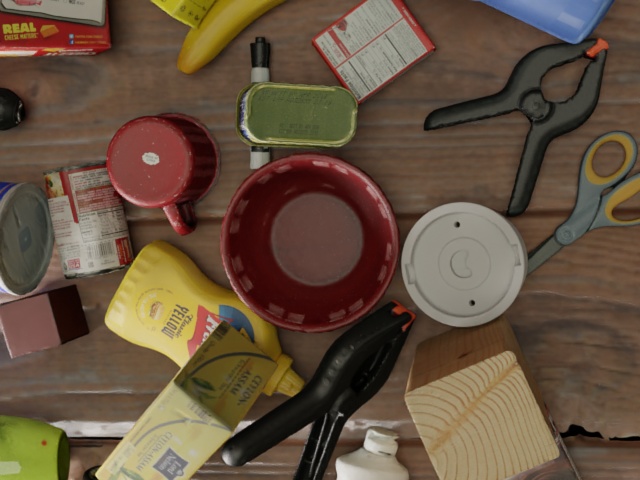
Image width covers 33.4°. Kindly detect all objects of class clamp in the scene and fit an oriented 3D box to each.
[{"bbox_3d":[0.179,-0.119,0.944,0.120,0.039,0.171,37,94,-3],"label":"clamp"},{"bbox_3d":[0.013,0.146,0.963,0.036,0.164,0.210,36,77,32],"label":"clamp"}]

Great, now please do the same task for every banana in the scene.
[{"bbox_3d":[-0.047,-0.215,0.960,0.198,0.037,0.069,-21,63,14],"label":"banana"}]

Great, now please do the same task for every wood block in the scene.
[{"bbox_3d":[0.132,0.128,0.886,0.091,0.206,0.090,-24,91,9],"label":"wood block"}]

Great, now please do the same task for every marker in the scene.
[{"bbox_3d":[-0.055,-0.126,0.985,0.020,0.020,0.121,1,95,8],"label":"marker"}]

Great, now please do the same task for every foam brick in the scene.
[{"bbox_3d":[-0.258,0.075,1.001,0.053,0.078,0.051,-14,91,8],"label":"foam brick"}]

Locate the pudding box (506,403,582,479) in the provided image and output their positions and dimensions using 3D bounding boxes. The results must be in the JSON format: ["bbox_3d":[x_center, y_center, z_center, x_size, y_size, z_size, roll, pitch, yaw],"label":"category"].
[{"bbox_3d":[0.171,0.208,0.971,0.113,0.039,0.090,-26,91,9],"label":"pudding box"}]

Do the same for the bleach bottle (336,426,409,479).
[{"bbox_3d":[0.016,0.293,0.989,0.102,0.068,0.251,16,95,4],"label":"bleach bottle"}]

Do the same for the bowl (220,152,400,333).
[{"bbox_3d":[-0.006,0.001,0.970,0.162,0.055,0.162,1,95,8],"label":"bowl"}]

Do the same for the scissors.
[{"bbox_3d":[0.219,-0.026,0.957,0.202,0.016,0.096,-25,90,9],"label":"scissors"}]

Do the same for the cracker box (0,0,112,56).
[{"bbox_3d":[-0.279,-0.271,0.945,0.164,0.072,0.214,-6,94,-26],"label":"cracker box"}]

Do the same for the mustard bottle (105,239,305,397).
[{"bbox_3d":[-0.098,0.088,0.989,0.191,0.058,0.096,32,104,4],"label":"mustard bottle"}]

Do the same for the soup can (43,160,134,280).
[{"bbox_3d":[-0.214,-0.019,0.991,0.068,0.068,0.102,-10,94,8],"label":"soup can"}]

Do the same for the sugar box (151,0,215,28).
[{"bbox_3d":[-0.099,-0.286,0.951,0.093,0.048,0.176,40,101,27],"label":"sugar box"}]

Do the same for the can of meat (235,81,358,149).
[{"bbox_3d":[-0.021,-0.110,0.937,0.102,0.084,0.057,2,95,-8],"label":"can of meat"}]

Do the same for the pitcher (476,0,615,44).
[{"bbox_3d":[0.136,-0.259,0.889,0.243,0.145,0.149,29,95,2],"label":"pitcher"}]

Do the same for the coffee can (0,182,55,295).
[{"bbox_3d":[-0.332,-0.006,0.983,0.140,0.102,0.103,5,95,15],"label":"coffee can"}]

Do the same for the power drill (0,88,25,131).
[{"bbox_3d":[-0.358,-0.201,1.002,0.184,0.057,0.188,9,95,4],"label":"power drill"}]

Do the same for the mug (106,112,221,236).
[{"bbox_3d":[-0.141,-0.060,0.971,0.093,0.081,0.117,-16,92,9],"label":"mug"}]

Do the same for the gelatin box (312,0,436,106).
[{"bbox_3d":[0.048,-0.176,0.962,0.089,0.030,0.073,-36,90,9],"label":"gelatin box"}]
